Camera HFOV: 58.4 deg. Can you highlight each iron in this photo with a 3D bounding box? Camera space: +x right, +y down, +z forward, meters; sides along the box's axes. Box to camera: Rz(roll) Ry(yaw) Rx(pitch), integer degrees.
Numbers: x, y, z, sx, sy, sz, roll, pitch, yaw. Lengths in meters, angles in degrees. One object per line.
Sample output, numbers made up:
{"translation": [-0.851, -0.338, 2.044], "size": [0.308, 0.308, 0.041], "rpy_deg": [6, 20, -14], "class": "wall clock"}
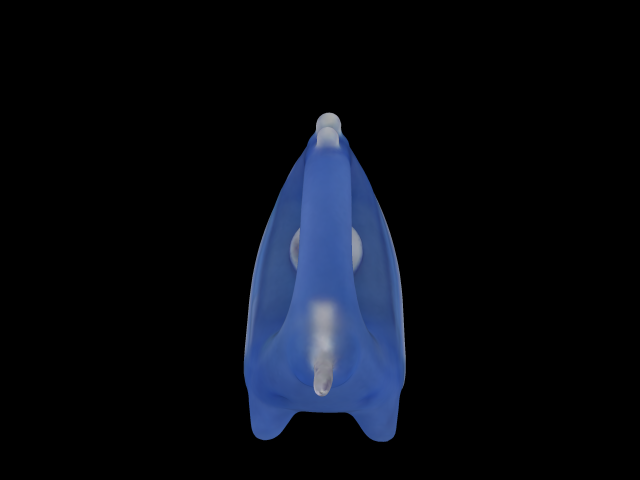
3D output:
{"translation": [0.004, 0.001, 0.400], "size": [0.118, 0.141, 0.258], "rpy_deg": [0, 66, 0], "class": "iron"}
